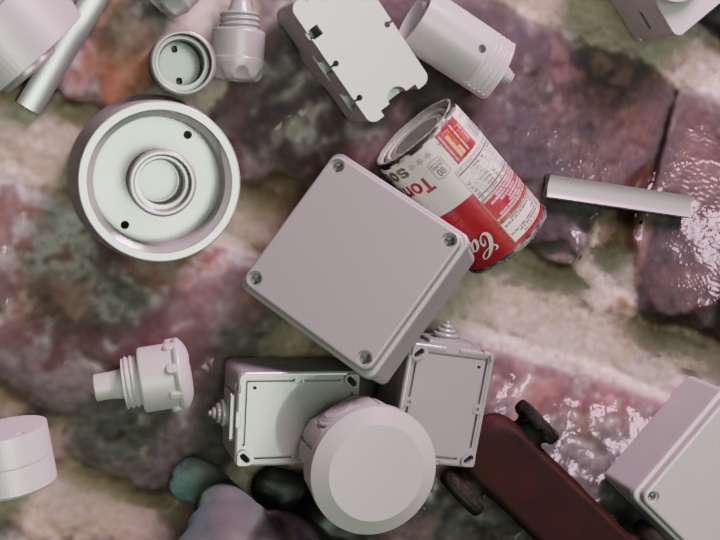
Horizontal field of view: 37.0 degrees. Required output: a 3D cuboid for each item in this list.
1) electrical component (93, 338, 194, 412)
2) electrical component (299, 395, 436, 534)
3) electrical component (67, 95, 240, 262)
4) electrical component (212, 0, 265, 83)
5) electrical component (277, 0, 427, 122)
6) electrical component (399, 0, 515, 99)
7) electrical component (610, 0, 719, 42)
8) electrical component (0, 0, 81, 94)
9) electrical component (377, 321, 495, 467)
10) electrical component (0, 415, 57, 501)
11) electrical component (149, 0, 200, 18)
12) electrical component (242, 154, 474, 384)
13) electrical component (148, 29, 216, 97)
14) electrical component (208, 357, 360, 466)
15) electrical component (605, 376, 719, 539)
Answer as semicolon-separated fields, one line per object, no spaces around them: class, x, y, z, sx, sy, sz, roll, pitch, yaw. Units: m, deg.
electrical component;-0.140;0.071;0.696;0.062;0.048;0.048;-9;100;-9
electrical component;0.003;0.120;0.675;0.080;0.051;0.080;-2;97;-17
electrical component;-0.127;-0.056;0.673;0.108;0.060;0.108;-2;98;-16
electrical component;-0.077;-0.152;0.687;0.035;0.035;0.061;2;95;-17
electrical component;-0.007;-0.145;0.698;0.050;0.056;0.089;-39;107;-8
electrical component;0.070;-0.150;0.727;0.081;0.043;0.043;29;89;-18
electrical component;0.242;-0.243;0.755;0.150;0.062;0.089;-39;107;-8
electrical component;-0.212;-0.138;0.619;0.099;0.099;0.064;-43;113;-7
electrical component;0.049;0.081;0.744;0.062;0.061;0.096;9;95;-17
electrical component;-0.263;0.108;0.659;0.138;0.052;0.073;-10;101;-15
electrical component;-0.108;-0.190;0.668;0.062;0.043;0.043;-47;107;-8
electrical component;0.000;0.000;0.696;0.109;0.056;0.108;35;86;18
electrical component;-0.113;-0.129;0.674;0.040;0.046;0.040;-2;98;-16
electrical component;-0.054;0.092;0.714;0.096;0.061;0.061;1;97;-17
electrical component;0.264;0.157;0.822;0.109;0.056;0.108;44;84;-18
